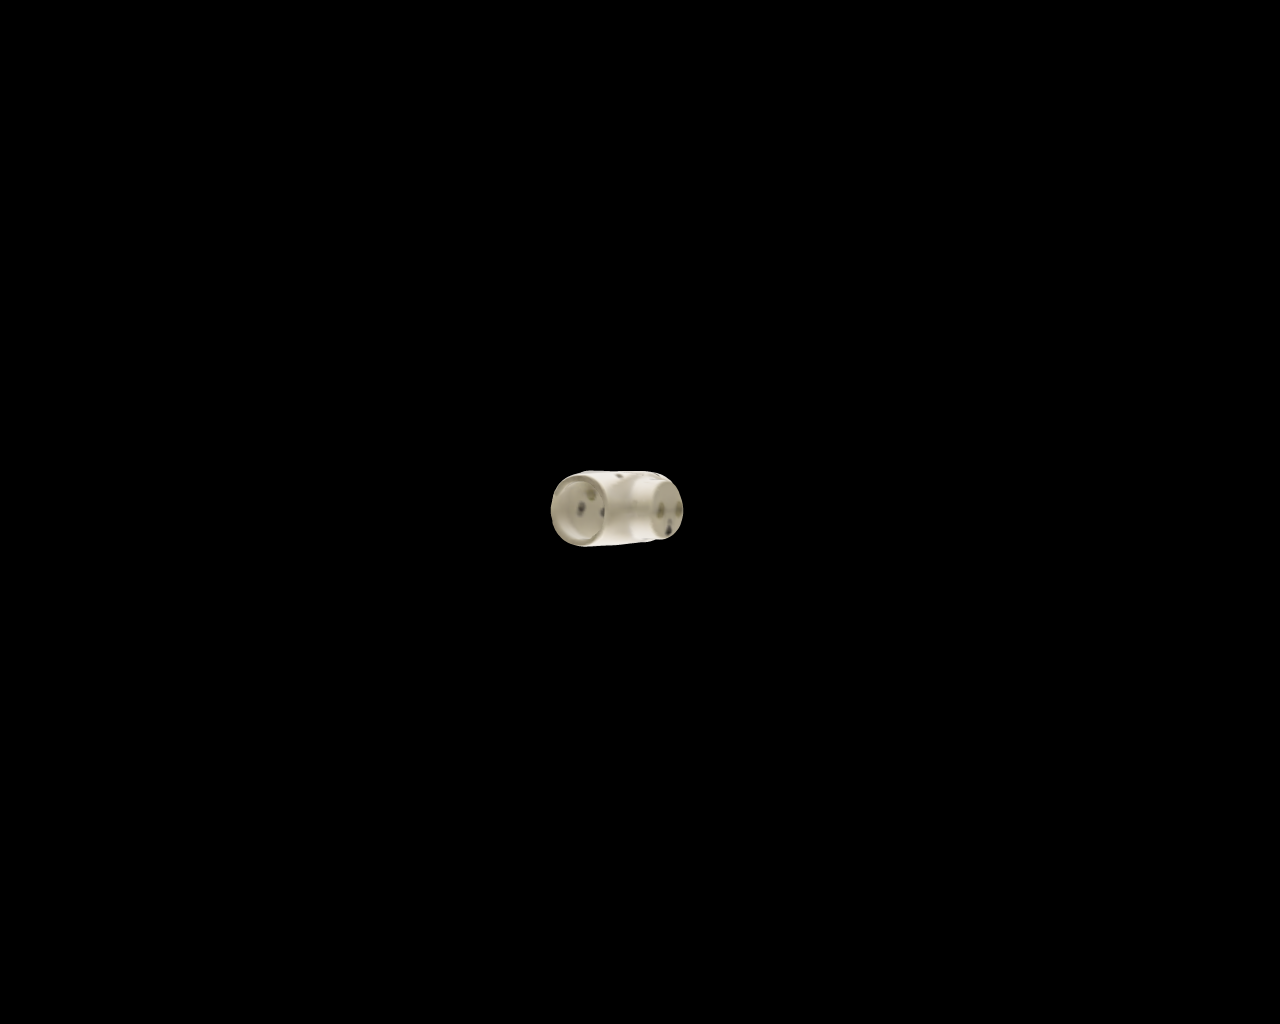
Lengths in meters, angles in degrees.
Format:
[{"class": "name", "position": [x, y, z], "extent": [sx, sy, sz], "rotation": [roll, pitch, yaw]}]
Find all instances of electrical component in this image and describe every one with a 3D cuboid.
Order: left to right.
[{"class": "electrical component", "position": [0.001, -0.003, 0.650], "extent": [0.079, 0.043, 0.077], "rotation": [2, 3, 36]}]
